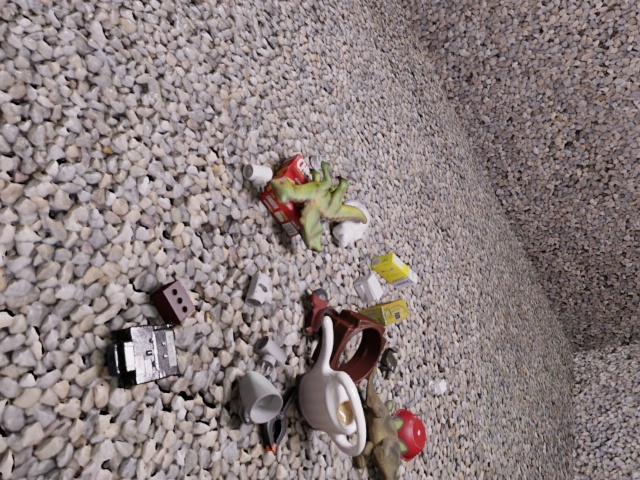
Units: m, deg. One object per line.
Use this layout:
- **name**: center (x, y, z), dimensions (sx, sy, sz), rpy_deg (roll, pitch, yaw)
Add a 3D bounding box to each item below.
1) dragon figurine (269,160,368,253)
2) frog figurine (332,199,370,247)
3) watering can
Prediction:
- **dragon figurine**: center (0.005, -0.077, 1.520), dimensions (0.404, 0.122, 0.247), rpy_deg (42, 61, -36)
- **frog figurine**: center (0.103, -0.055, 1.722), dimensions (0.163, 0.122, 0.135), rpy_deg (-73, 152, -56)
- **watering can**: center (0.017, 0.369, 1.308), dimensions (0.104, 0.222, 0.349), rpy_deg (-11, 83, -37)
